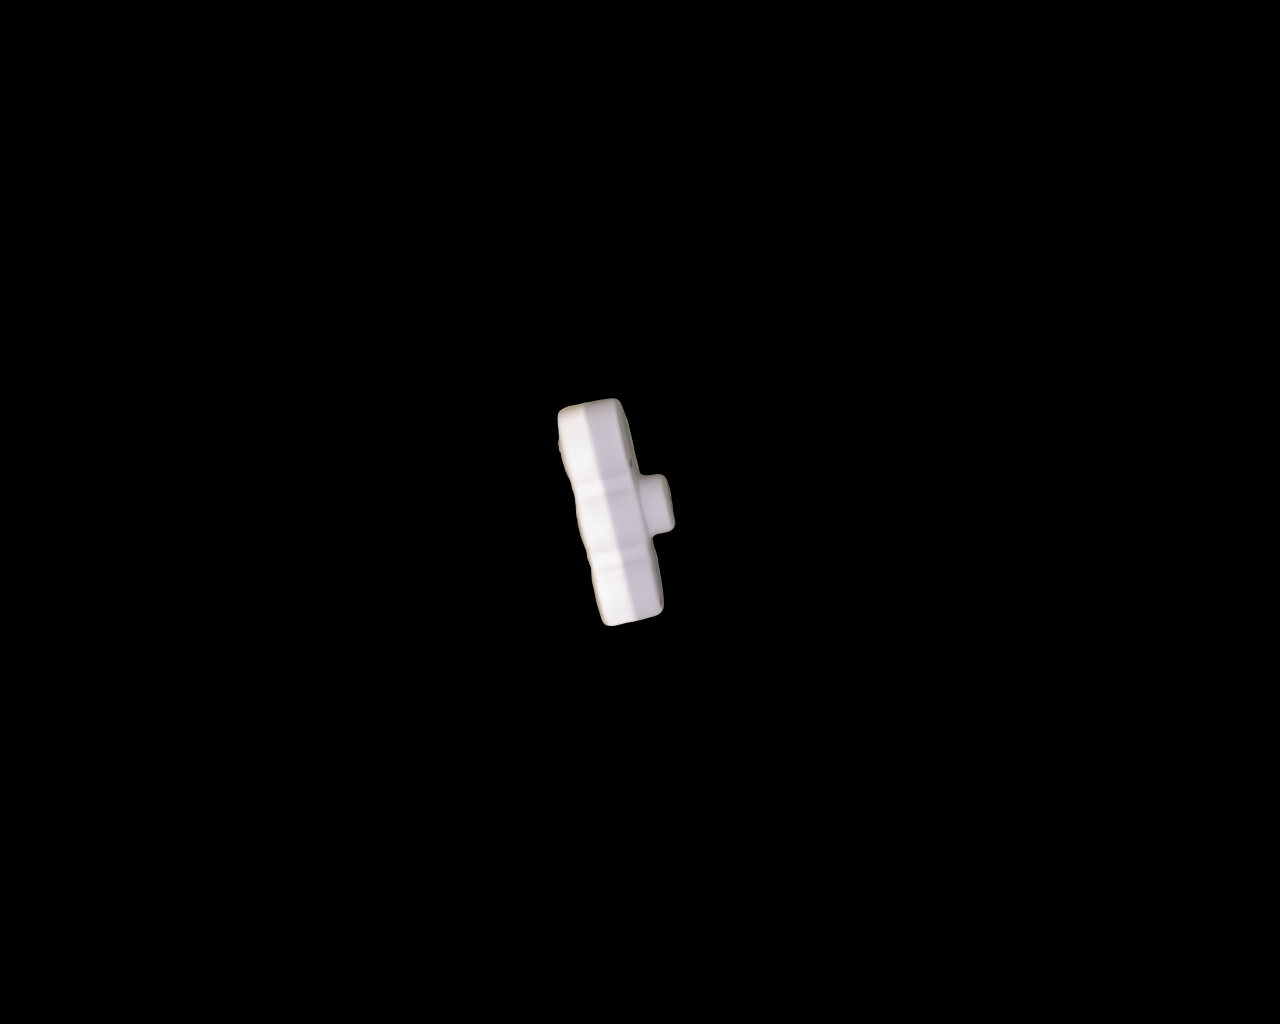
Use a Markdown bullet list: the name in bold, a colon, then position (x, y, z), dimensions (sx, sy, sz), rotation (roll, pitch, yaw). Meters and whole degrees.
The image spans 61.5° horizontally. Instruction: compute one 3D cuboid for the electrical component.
- **electrical component**: position (0.001, -0.003, 0.650), dimensions (0.074, 0.138, 0.052), rotation (-11, 11, 2)
